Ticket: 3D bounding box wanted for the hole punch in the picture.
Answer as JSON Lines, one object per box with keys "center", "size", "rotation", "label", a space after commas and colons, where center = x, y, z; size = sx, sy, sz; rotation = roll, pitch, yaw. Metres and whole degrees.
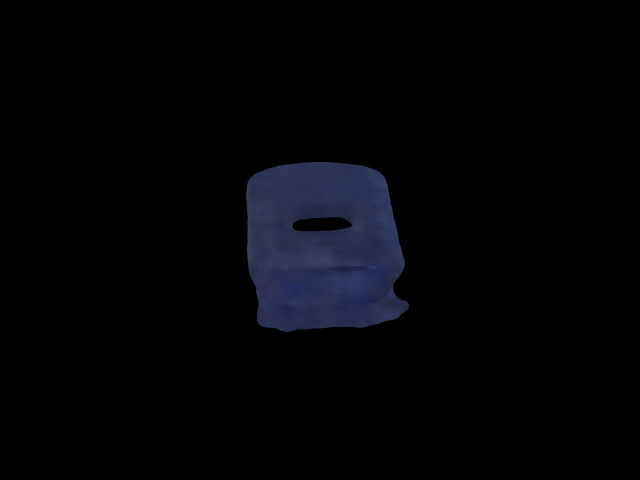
{"center": [0.004, 0.001, 0.400], "size": [0.109, 0.091, 0.101], "rotation": [-3, 26, -6], "label": "hole punch"}
